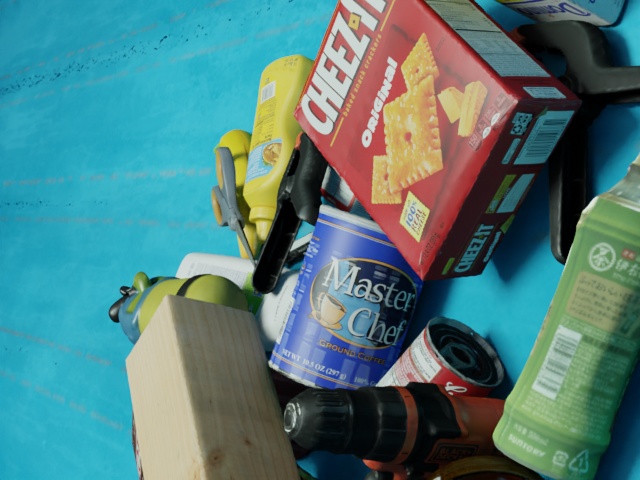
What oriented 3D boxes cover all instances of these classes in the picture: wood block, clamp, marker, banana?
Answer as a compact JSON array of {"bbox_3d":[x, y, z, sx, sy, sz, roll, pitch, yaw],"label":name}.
[{"bbox_3d":[-0.089,0.153,0.863,0.091,0.090,0.206,-55,36,29],"label":"wood block"},{"bbox_3d":[-0.025,-0.031,0.999,0.120,0.039,0.171,-49,18,33],"label":"clamp"},{"bbox_3d":[0.183,-0.090,0.776,0.165,0.036,0.210,-60,31,21],"label":"clamp"},{"bbox_3d":[-0.007,0.001,1.041,0.121,0.020,0.020,-28,52,49],"label":"marker"},{"bbox_3d":[-0.083,-0.064,1.181,0.198,0.037,0.070,-107,25,-45],"label":"banana"}]

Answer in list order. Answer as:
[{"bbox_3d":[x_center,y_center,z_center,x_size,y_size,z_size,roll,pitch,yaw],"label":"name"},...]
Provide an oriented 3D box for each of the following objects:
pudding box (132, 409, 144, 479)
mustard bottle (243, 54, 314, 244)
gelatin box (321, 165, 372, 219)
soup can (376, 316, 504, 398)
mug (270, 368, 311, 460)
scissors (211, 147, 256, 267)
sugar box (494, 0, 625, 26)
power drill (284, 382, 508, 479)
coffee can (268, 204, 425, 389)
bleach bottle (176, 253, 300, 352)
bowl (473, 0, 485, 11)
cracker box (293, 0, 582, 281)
[{"bbox_3d":[-0.178,0.211,1.144,0.090,0.039,0.113,-113,22,-48],"label":"pudding box"},{"bbox_3d":[-0.041,-0.089,1.102,0.096,0.058,0.191,-16,61,59],"label":"mustard bottle"},{"bbox_3d":[0.038,-0.069,0.998,0.073,0.030,0.089,40,109,58],"label":"gelatin box"},{"bbox_3d":[0.080,0.116,0.801,0.102,0.068,0.068,-54,36,27],"label":"soup can"},{"bbox_3d":[-0.043,0.156,0.959,0.117,0.081,0.093,17,89,59],"label":"mug"},{"bbox_3d":[-0.088,-0.040,1.095,0.202,0.016,0.096,-141,50,-69],"label":"scissors"},{"bbox_3d":[0.133,-0.206,0.780,0.093,0.176,0.048,23,92,59],"label":"sugar box"},{"bbox_3d":[0.035,0.178,0.750,0.188,0.184,0.057,-64,30,31],"label":"power drill"},{"bbox_3d":[0.027,0.052,0.883,0.103,0.102,0.140,21,93,59],"label":"coffee can"},{"bbox_3d":[-0.065,0.072,1.058,0.251,0.068,0.102,9,84,56],"label":"bleach bottle"},{"bbox_3d":[0.101,-0.138,0.885,0.162,0.055,0.162,9,101,53],"label":"bowl"},{"bbox_3d":[0.076,-0.099,0.816,0.214,0.071,0.164,53,133,36],"label":"cracker box"}]
